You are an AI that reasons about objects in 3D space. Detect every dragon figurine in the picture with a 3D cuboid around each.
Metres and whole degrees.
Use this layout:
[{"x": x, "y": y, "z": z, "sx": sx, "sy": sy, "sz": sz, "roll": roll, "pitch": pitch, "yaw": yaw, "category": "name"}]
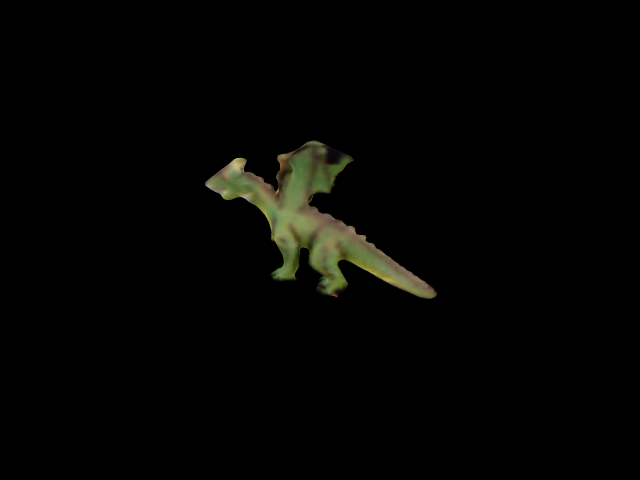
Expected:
[{"x": 0.003, "y": -0.043, "z": 0.850, "sx": 0.411, "sy": 0.237, "sz": 0.125, "roll": 12, "pitch": 37, "yaw": 16, "category": "dragon figurine"}]
